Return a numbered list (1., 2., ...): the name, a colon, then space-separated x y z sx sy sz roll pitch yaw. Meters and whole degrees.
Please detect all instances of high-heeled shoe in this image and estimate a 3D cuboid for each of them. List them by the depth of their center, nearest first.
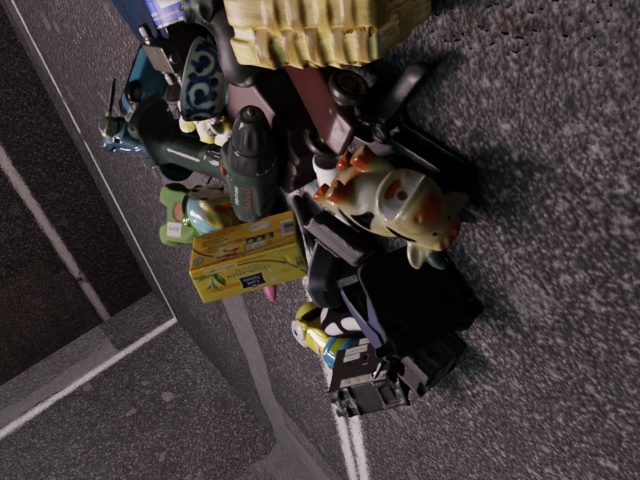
1. high-heeled shoe: 0.070 0.092 0.799 0.145 0.086 0.249 -70 27 20

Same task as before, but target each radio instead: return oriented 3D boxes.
1. radio: -0.264 -0.376 0.812 0.229 0.073 0.131 55 158 6

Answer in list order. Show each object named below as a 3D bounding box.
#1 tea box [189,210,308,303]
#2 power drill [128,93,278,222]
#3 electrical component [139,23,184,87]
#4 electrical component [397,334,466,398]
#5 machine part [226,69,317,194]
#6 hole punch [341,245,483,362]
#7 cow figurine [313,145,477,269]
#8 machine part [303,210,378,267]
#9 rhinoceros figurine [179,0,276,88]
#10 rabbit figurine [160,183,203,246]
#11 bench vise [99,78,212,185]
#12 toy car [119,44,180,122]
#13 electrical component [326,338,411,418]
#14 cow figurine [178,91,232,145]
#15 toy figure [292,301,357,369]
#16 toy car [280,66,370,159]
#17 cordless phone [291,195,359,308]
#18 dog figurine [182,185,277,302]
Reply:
1. tea box: -0.109 0.025 0.833 0.098 0.170 0.068 -98 -9 -55
2. power drill: -0.146 -0.124 0.714 0.207 0.086 0.231 19 154 13
3. electrical component: -0.222 -0.262 0.766 0.063 0.021 0.093 23 148 41
4. electrical component: 0.146 0.146 0.693 0.048 0.075 0.119 45 152 26
5. machine part: -0.063 -0.149 0.736 0.179 0.056 0.179 45 155 27
6. hole punch: 0.097 0.073 0.627 0.116 0.142 0.092 66 158 10
7. cow figurine: 0.071 -0.035 0.550 0.127 0.085 0.195 33 178 -11
8. machine part: 0.022 -0.001 0.618 0.084 0.039 0.139 30 179 1
9. rhinoceros figurine: -0.105 -0.263 0.597 0.073 0.112 0.190 41 161 37
10. rabbit figurine: -0.205 -0.055 1.052 0.159 0.170 0.121 -5 89 32
11. bench vise: -0.284 -0.181 1.009 0.241 0.129 0.223 11 165 27
12. toy car: -0.274 -0.271 0.920 0.103 0.161 0.109 18 161 -25
13. electrical component: 0.080 0.199 0.813 0.115 0.134 0.058 -15 111 20
14. cow figurine: -0.170 -0.198 0.871 0.168 0.068 0.098 40 146 32
15. toy figure: 0.028 0.179 0.961 0.180 0.089 0.082 29 131 32
16. toy car: -0.004 -0.172 0.545 0.202 0.053 0.089 64 147 27
17. cordless phone: -0.002 -0.002 0.770 0.146 0.089 0.184 64 -179 -69
18. dog figurine: -0.136 0.008 0.944 0.109 0.191 0.219 15 118 49
